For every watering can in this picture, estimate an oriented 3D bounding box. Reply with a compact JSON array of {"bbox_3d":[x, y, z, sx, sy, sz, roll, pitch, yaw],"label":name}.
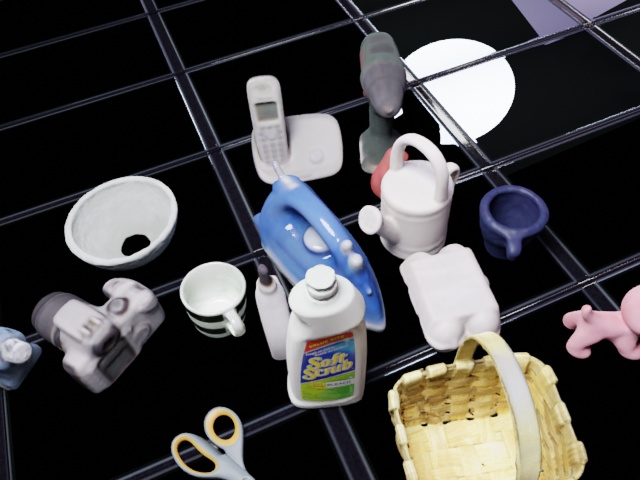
[{"bbox_3d":[0.130,-0.059,0.794,0.100,0.194,0.173,21,58,20],"label":"watering can"}]

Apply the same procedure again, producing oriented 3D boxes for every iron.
[{"bbox_3d":[0.007,0.003,0.790,0.119,0.141,0.257,-33,57,-18],"label":"iron"}]

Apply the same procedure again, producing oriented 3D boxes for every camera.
[{"bbox_3d":[-0.307,0.105,0.765,0.136,0.101,0.143,24,59,21],"label":"camera"}]

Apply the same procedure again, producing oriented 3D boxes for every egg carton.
[{"bbox_3d":[0.174,0.076,0.767,0.107,0.069,0.150,-13,53,-5],"label":"egg carton"}]

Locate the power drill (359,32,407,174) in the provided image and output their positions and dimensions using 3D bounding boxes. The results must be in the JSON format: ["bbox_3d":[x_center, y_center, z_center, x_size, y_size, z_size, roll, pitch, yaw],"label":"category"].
[{"bbox_3d":[0.099,-0.207,0.899,0.075,0.209,0.229,-4,53,2],"label":"power drill"}]

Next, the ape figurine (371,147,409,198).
[{"bbox_3d":[0.118,-0.106,0.894,0.076,0.092,0.078,15,56,16],"label":"ape figurine"}]

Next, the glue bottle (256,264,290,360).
[{"bbox_3d":[-0.059,0.082,0.717,0.037,0.173,0.078,-15,53,-6],"label":"glue bottle"}]

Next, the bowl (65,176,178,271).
[{"bbox_3d":[-0.290,-0.014,0.869,0.167,0.075,0.167,-2,53,3],"label":"bowl"}]

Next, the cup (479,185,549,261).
[{"bbox_3d":[0.265,-0.005,0.804,0.091,0.095,0.118,5,54,9],"label":"cup"}]

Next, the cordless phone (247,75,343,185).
[{"bbox_3d":[-0.041,-0.180,0.905,0.147,0.185,0.094,-10,53,-3],"label":"cordless phone"}]

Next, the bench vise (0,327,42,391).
[{"bbox_3d":[-0.459,0.093,0.712,0.207,0.220,0.121,-2,53,3],"label":"bench vise"}]

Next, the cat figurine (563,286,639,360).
[{"bbox_3d":[0.379,0.094,0.706,0.127,0.118,0.067,-1,53,4],"label":"cat figurine"}]
